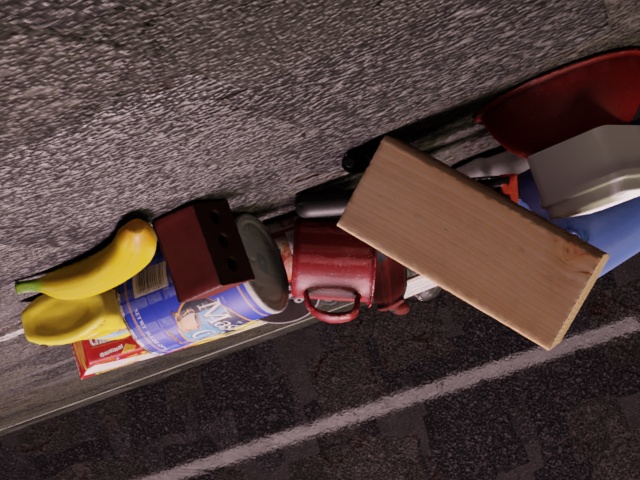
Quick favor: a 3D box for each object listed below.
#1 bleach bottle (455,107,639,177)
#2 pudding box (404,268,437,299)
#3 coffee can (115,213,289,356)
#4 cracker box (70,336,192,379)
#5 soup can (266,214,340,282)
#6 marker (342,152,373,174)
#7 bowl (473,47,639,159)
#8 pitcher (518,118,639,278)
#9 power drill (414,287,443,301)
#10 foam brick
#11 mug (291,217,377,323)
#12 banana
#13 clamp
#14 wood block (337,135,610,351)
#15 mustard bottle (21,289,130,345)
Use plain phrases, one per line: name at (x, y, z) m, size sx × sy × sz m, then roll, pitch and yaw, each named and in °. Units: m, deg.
bleach bottle at (0.245, -0.081, 1.199) m, size 0.251 × 0.068 × 0.102 m, roll -17°, pitch 166°, yaw 3°
pudding box at (0.127, 0.017, 1.324) m, size 0.113 × 0.090 × 0.039 m, roll -23°, pitch 138°, yaw 8°
coffee can at (-0.116, 0.045, 1.059) m, size 0.140 × 0.103 × 0.102 m, roll -21°, pitch 172°, yaw 20°
cracker box at (-0.250, 0.126, 1.451) m, size 0.164 × 0.072 × 0.214 m, roll -15°, pitch 173°, yaw -18°
soup can at (-0.008, 0.001, 1.146) m, size 0.102 × 0.068 × 0.068 m, roll -19°, pitch 173°, yaw 0°
marker at (0.048, -0.067, 0.969) m, size 0.020 × 0.020 × 0.121 m, roll -22°, pitch 172°, yaw 21°
bowl at (0.220, -0.111, 0.941) m, size 0.162 × 0.055 × 0.162 m, roll -18°, pitch 173°, yaw -2°
pitcher at (0.292, -0.046, 1.076) m, size 0.242 × 0.149 × 0.145 m, roll -27°, pitch 143°, yaw -13°
power drill at (0.198, 0.003, 1.466) m, size 0.184 × 0.057 × 0.187 m, roll -52°, pitch 172°, yaw 8°
foam brick at (-0.101, 0.009, 0.930) m, size 0.051 × 0.078 × 0.052 m, roll -24°, pitch 173°, yaw 32°
mug at (0.013, 0.030, 1.064) m, size 0.081 × 0.117 × 0.093 m, roll 3°, pitch 150°, yaw -1°
banana at (-0.193, 0.022, 0.950) m, size 0.198 × 0.037 × 0.069 m, roll -25°, pitch 170°, yaw 41°
clamp at (0.091, -0.042, 1.031) m, size 0.164 × 0.036 × 0.210 m, roll -10°, pitch -174°, yaw -44°
wood block at (0.132, 0.000, 0.914) m, size 0.091 × 0.206 × 0.090 m, roll -62°, pitch 163°, yaw 8°
mustard bottle at (-0.245, 0.083, 1.185) m, size 0.096 × 0.058 × 0.191 m, roll -18°, pitch 173°, yaw 11°
